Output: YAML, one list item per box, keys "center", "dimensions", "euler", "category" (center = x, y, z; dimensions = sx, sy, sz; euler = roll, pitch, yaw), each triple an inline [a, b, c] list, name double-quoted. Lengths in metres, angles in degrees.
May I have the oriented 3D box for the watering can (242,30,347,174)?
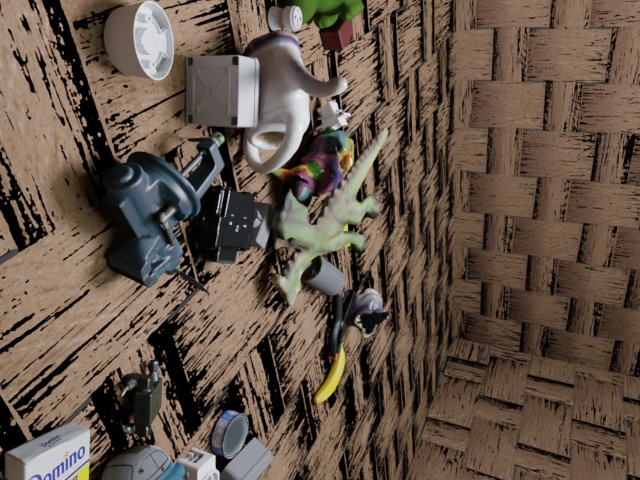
- center: [-0.057, -0.246, 0.850]
  dimensions: [0.104, 0.227, 0.343]
  euler: [2, -17, -30]
  category: "watering can"

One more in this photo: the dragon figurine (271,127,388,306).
- center: [0.003, -0.054, 1.068]
  dimensions: [0.123, 0.405, 0.243]
  euler: [29, 19, 33]
  category: "dragon figurine"

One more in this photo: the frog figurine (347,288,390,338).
- center: [0.137, 0.209, 1.606]
  dimensions: [0.122, 0.135, 0.162]
  euler: [16, 21, -15]
  category: "frog figurine"
